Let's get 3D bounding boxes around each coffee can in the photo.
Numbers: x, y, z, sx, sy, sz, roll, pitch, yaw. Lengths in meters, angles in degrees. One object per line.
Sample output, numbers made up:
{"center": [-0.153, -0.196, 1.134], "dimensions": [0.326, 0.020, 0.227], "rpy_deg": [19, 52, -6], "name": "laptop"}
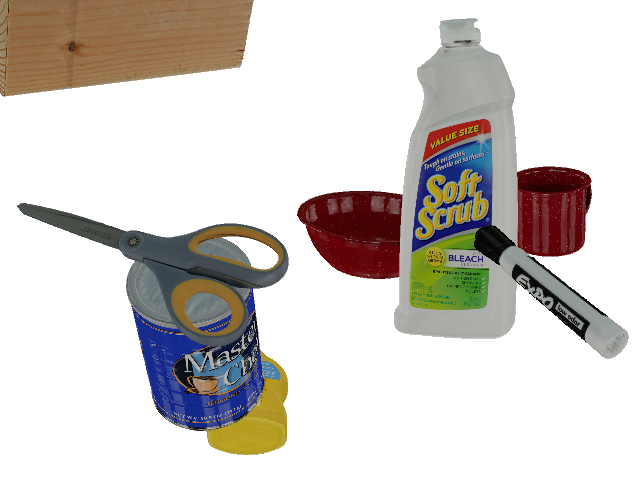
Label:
{"center": [-0.104, 0.079, 0.911], "dimensions": [0.103, 0.140, 0.103], "rpy_deg": [-2, 44, 1], "name": "coffee can"}

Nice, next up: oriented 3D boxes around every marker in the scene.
{"center": [0.129, 0.026, 0.619], "dimensions": [0.020, 0.020, 0.121], "rpy_deg": [0, 31, -35], "name": "marker"}

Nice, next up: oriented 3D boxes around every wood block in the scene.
{"center": [-0.165, -0.185, 0.849], "dimensions": [0.205, 0.091, 0.090], "rpy_deg": [-13, 45, -33], "name": "wood block"}

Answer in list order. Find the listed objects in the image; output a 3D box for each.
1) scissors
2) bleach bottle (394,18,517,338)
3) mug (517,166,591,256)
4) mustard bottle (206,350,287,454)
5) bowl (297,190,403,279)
{"center": [-0.122, 0.021, 0.719], "dimensions": [0.202, 0.096, 0.016], "rpy_deg": [3, -29, 11], "name": "scissors"}
{"center": [0.107, -0.050, 0.859], "dimensions": [0.103, 0.251, 0.068], "rpy_deg": [2, 15, 21], "name": "bleach bottle"}
{"center": [0.274, -0.036, 1.241], "dimensions": [0.117, 0.081, 0.093], "rpy_deg": [-22, 28, -36], "name": "mug"}
{"center": [-0.089, 0.192, 1.348], "dimensions": [0.096, 0.058, 0.191], "rpy_deg": [-2, 26, 0], "name": "mustard bottle"}
{"center": [0.056, -0.002, 1.105], "dimensions": [0.162, 0.055, 0.162], "rpy_deg": [2, 20, -1], "name": "bowl"}
